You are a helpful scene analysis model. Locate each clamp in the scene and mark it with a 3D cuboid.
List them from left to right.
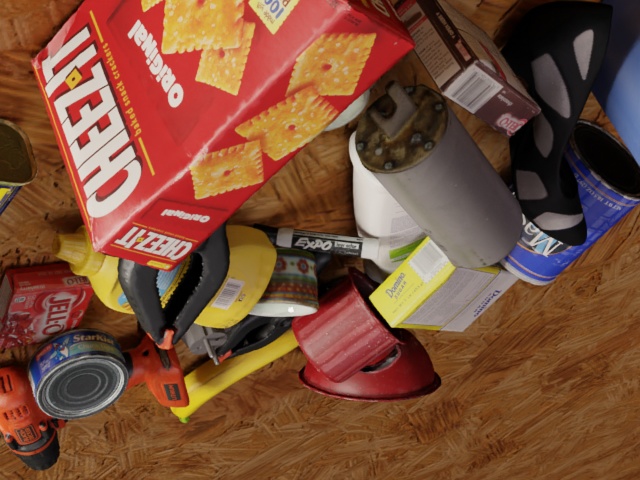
[{"bbox_3d":[-0.114,-0.013,0.823,0.164,0.036,0.210,6,112,-38],"label":"clamp"},{"bbox_3d":[-0.040,0.063,1.077,0.171,0.039,0.120,-31,145,-4],"label":"clamp"}]

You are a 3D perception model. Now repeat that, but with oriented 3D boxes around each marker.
[{"bbox_3d":[-0.006,0.001,0.963,0.121,0.020,0.020,7,149,3],"label":"marker"}]

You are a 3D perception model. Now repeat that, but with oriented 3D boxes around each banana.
[{"bbox_3d":[-0.098,0.142,1.165,0.198,0.037,0.069,-34,167,18],"label":"banana"}]

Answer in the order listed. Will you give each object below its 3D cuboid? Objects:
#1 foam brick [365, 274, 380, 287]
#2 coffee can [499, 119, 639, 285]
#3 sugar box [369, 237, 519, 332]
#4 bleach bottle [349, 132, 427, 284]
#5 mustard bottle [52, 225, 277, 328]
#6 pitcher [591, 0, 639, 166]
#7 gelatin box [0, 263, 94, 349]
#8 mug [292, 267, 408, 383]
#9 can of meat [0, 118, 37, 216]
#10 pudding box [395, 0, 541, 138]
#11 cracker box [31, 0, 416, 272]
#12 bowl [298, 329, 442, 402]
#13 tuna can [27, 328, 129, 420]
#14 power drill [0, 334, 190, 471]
[{"bbox_3d":[0.076,0.059,1.147,0.078,0.053,0.051,-30,151,6],"label":"foam brick"},{"bbox_3d":[0.242,-0.036,1.067,0.102,0.103,0.140,3,141,-41],"label":"coffee can"},{"bbox_3d":[0.128,0.045,1.062,0.093,0.048,0.176,-46,157,17],"label":"sugar box"},{"bbox_3d":[0.072,-0.020,1.003,0.102,0.068,0.251,-19,153,-13],"label":"bleach bottle"},{"bbox_3d":[-0.135,0.020,0.894,0.191,0.058,0.096,13,123,-40],"label":"mustard bottle"},{"bbox_3d":[0.316,-0.090,0.889,0.149,0.243,0.145,17,134,-44],"label":"pitcher"},{"bbox_3d":[-0.239,0.057,0.913,0.073,0.030,0.089,-5,146,-34],"label":"gelatin box"},{"bbox_3d":[0.034,0.094,1.059,0.081,0.093,0.117,-38,126,13],"label":"mug"},{"bbox_3d":[-0.256,-0.040,0.715,0.101,0.057,0.084,6,141,-43],"label":"can of meat"},{"bbox_3d":[0.112,-0.135,0.812,0.039,0.090,0.113,-40,147,19],"label":"pudding box"},{"bbox_3d":[-0.069,-0.111,0.631,0.214,0.164,0.072,-40,146,24],"label":"cracker box"},{"bbox_3d":[0.056,0.130,1.194,0.161,0.162,0.055,-5,103,-33],"label":"bowl"},{"bbox_3d":[-0.215,0.121,0.953,0.086,0.034,0.086,-16,137,-16],"label":"tuna can"},{"bbox_3d":[-0.228,0.163,1.071,0.187,0.057,0.184,-19,151,-13],"label":"power drill"}]
